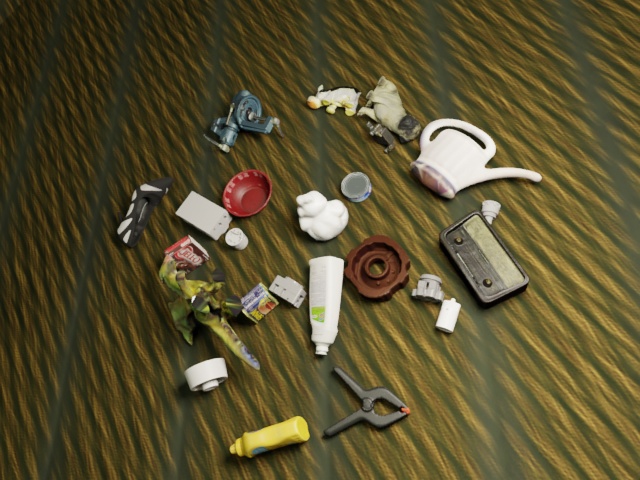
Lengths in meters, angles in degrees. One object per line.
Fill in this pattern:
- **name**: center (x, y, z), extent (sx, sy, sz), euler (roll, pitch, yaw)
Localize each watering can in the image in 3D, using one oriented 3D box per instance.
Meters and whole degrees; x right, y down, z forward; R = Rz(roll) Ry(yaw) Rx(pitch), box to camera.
- **watering can**: center (0.400, -0.202, 1.410), extent (0.225, 0.102, 0.352), euler (-45, 61, -5)

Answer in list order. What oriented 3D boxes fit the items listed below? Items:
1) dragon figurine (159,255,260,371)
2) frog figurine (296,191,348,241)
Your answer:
- **dragon figurine**: center (-0.323, 0.208, 1.401), extent (0.123, 0.238, 0.413), euler (-22, 76, -41)
- **frog figurine**: center (0.004, -0.072, 1.437), extent (0.137, 0.157, 0.125), euler (-15, 65, 10)
